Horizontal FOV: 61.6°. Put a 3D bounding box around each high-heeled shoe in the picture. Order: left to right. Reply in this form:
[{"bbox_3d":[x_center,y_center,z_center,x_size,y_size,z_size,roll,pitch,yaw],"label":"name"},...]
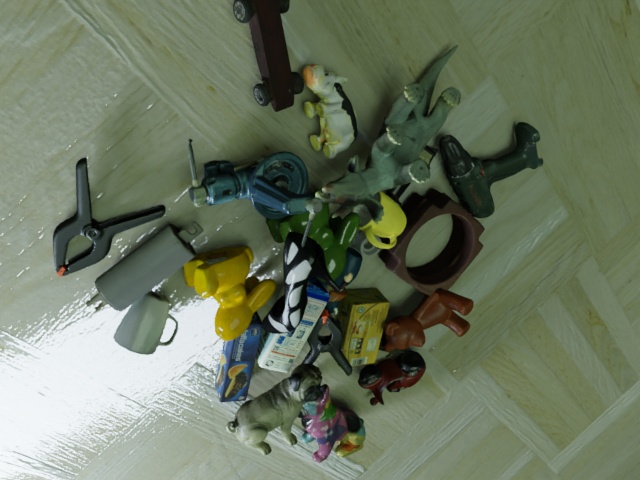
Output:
[{"bbox_3d":[-0.072,0.085,0.996,0.145,0.086,0.249,45,126,-14],"label":"high-heeled shoe"}]

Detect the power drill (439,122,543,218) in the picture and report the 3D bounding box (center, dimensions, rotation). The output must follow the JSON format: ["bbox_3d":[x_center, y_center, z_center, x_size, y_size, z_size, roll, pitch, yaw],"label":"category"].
[{"bbox_3d":[0.370,-0.169,1.152,0.207,0.086,0.231,-34,125,-9],"label":"power drill"}]

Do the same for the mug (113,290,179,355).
[{"bbox_3d":[-0.319,0.155,1.018,0.109,0.081,0.107,23,95,-26],"label":"mug"}]

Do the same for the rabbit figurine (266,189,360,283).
[{"bbox_3d":[-0.002,-0.003,1.055,0.159,0.121,0.170,-39,111,-26],"label":"rabbit figurine"}]

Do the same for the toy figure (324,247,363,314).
[{"bbox_3d":[0.040,0.089,1.150,0.058,0.064,0.154,27,110,5],"label":"toy figure"}]

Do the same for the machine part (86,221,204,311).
[{"bbox_3d":[-0.313,0.049,0.968,0.243,0.079,0.079,-38,124,-3],"label":"machine part"}]

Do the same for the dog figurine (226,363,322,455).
[{"bbox_3d":[-0.095,0.338,1.132,0.172,0.121,0.190,-5,127,-40],"label":"dog figurine"}]

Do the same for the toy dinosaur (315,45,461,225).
[{"bbox_3d":[0.147,-0.184,1.008,0.131,0.192,0.405,41,62,-10],"label":"toy dinosaur"}]

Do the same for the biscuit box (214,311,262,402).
[{"bbox_3d":[-0.173,0.245,1.137,0.063,0.059,0.202,4,113,-25],"label":"biscuit box"}]

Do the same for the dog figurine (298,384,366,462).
[{"bbox_3d":[0.022,0.408,1.280,0.191,0.109,0.219,-8,115,-19],"label":"dog figurine"}]

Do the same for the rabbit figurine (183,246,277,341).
[{"bbox_3d":[-0.173,0.104,1.034,0.162,0.122,0.173,-17,104,-40],"label":"rabbit figurine"}]

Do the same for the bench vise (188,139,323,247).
[{"bbox_3d":[-0.094,-0.086,0.909,0.223,0.241,0.128,-5,113,-39],"label":"bench vise"}]

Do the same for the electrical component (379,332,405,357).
[{"bbox_3d":[0.161,0.243,1.289,0.102,0.045,0.078,12,79,-38],"label":"electrical component"}]

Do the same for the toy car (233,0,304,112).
[{"bbox_3d":[-0.084,-0.317,0.896,0.089,0.053,0.201,-32,127,-30],"label":"toy car"}]

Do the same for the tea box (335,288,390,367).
[{"bbox_3d":[0.087,0.198,1.221,0.098,0.068,0.169,0,114,-25],"label":"tea box"}]

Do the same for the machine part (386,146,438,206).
[{"bbox_3d":[0.184,-0.140,1.112,0.084,0.039,0.138,20,104,-39],"label":"machine part"}]

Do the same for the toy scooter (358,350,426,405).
[{"bbox_3d":[0.176,0.350,1.334,0.184,0.075,0.135,-11,125,-20],"label":"toy scooter"}]

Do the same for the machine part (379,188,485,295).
[{"bbox_3d":[0.243,0.005,1.181,0.201,0.087,0.201,32,100,-34],"label":"machine part"}]

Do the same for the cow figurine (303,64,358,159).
[{"bbox_3d":[0.024,-0.242,0.969,0.098,0.068,0.167,-29,128,-25],"label":"cow figurine"}]

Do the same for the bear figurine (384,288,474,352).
[{"bbox_3d":[0.242,0.195,1.232,0.196,0.132,0.120,-35,139,-31],"label":"bear figurine"}]
